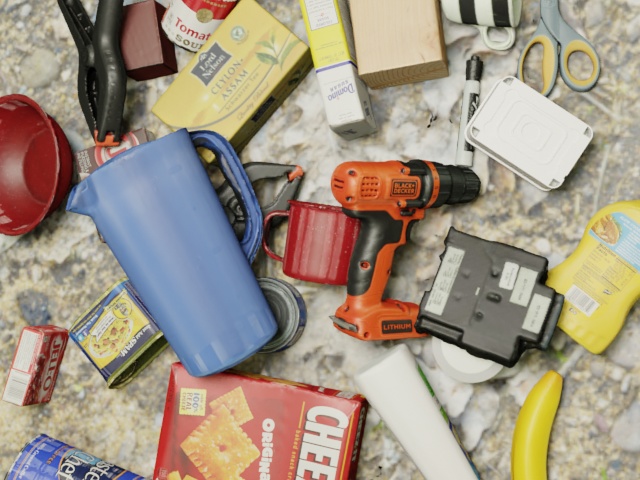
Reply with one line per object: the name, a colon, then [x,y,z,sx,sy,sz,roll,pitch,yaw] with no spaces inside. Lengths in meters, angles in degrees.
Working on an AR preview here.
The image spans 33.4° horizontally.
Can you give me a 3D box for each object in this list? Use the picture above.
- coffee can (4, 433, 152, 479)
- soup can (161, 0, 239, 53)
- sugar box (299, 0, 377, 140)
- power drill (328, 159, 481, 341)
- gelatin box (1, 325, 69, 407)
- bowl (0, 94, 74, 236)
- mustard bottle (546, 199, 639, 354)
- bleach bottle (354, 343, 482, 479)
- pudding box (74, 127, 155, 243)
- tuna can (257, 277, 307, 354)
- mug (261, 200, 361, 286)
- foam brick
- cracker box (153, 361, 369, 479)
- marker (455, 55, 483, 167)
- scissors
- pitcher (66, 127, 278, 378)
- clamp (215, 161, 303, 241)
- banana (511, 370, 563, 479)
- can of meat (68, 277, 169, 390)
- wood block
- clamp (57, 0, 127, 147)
coffee can: [-0.267,0.288,1.181,0.140,0.102,0.103,20,91,12]
soup can: [-0.127,-0.266,1.181,0.068,0.068,0.102,43,128,11]
sugar box: [0.017,-0.202,1.155,0.048,0.093,0.176,-12,84,11]
power drill: [0.086,0.008,1.118,0.057,0.184,0.188,19,106,56]
gelatin box: [-0.322,0.142,1.216,0.030,0.073,0.089,17,89,11]
bowl: [-0.334,-0.085,1.224,0.162,0.055,0.162,0,91,36]
mustard bottle: [0.309,0.018,1.098,0.096,0.058,0.192,41,95,18]
bleach bottle: [0.128,0.231,1.114,0.068,0.102,0.251,-33,87,2]
pudding box: [-0.221,-0.062,1.224,0.090,0.039,0.113,-20,84,9]
tuna can: [-0.060,0.084,1.185,0.086,0.033,0.086,-1,86,12]
mug: [-0.008,0.001,1.150,0.117,0.093,0.081,9,94,8]
foam brick: [-0.200,-0.228,1.222,0.051,0.053,0.078,-10,84,11]
cracker box: [-0.068,0.230,1.159,0.214,0.072,0.164,10,89,12]
marker: [0.162,-0.140,1.158,0.020,0.020,0.121,6,88,12]
scissors: [0.264,-0.244,1.145,0.096,0.016,0.202,12,89,10]
pitcher: [-0.135,0.010,1.110,0.149,0.145,0.243,-26,97,16]
clamp: [-0.090,-0.024,1.188,0.171,0.039,0.120,-23,104,-1]
banana: [0.232,0.238,1.116,0.069,0.037,0.198,-8,86,-7]
can of meat: [-0.223,0.104,1.206,0.102,0.057,0.084,-43,77,6]
wood block: [0.079,-0.277,1.148,0.091,0.090,0.206,-8,86,12]
clamp: [-0.254,-0.210,1.207,0.165,0.036,0.210,2,96,56]
